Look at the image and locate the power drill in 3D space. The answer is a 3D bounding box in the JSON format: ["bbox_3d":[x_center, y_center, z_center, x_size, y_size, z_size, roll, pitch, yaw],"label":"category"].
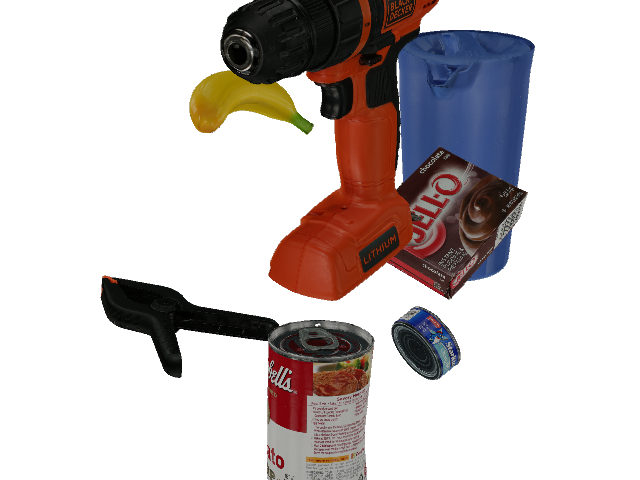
[{"bbox_3d":[0.009,-0.064,0.600,0.057,0.188,0.184,21,34,28],"label":"power drill"}]

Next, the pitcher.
[{"bbox_3d":[0.148,-0.091,1.092,0.149,0.243,0.145,-10,25,-19],"label":"pitcher"}]

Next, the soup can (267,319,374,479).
[{"bbox_3d":[-0.001,0.110,0.692,0.068,0.102,0.068,1,16,-1],"label":"soup can"}]

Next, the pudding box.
[{"bbox_3d":[0.102,-0.016,0.878,0.090,0.039,0.113,32,56,24],"label":"pudding box"}]

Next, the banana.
[{"bbox_3d":[-0.070,-0.125,0.957,0.070,0.037,0.197,38,21,18],"label":"banana"}]

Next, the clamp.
[{"bbox_3d":[-0.171,0.087,1.155,0.210,0.036,0.164,19,21,27],"label":"clamp"}]

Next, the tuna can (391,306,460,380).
[{"bbox_3d":[0.124,0.123,1.269,0.033,0.086,0.086,-35,16,-24],"label":"tuna can"}]
